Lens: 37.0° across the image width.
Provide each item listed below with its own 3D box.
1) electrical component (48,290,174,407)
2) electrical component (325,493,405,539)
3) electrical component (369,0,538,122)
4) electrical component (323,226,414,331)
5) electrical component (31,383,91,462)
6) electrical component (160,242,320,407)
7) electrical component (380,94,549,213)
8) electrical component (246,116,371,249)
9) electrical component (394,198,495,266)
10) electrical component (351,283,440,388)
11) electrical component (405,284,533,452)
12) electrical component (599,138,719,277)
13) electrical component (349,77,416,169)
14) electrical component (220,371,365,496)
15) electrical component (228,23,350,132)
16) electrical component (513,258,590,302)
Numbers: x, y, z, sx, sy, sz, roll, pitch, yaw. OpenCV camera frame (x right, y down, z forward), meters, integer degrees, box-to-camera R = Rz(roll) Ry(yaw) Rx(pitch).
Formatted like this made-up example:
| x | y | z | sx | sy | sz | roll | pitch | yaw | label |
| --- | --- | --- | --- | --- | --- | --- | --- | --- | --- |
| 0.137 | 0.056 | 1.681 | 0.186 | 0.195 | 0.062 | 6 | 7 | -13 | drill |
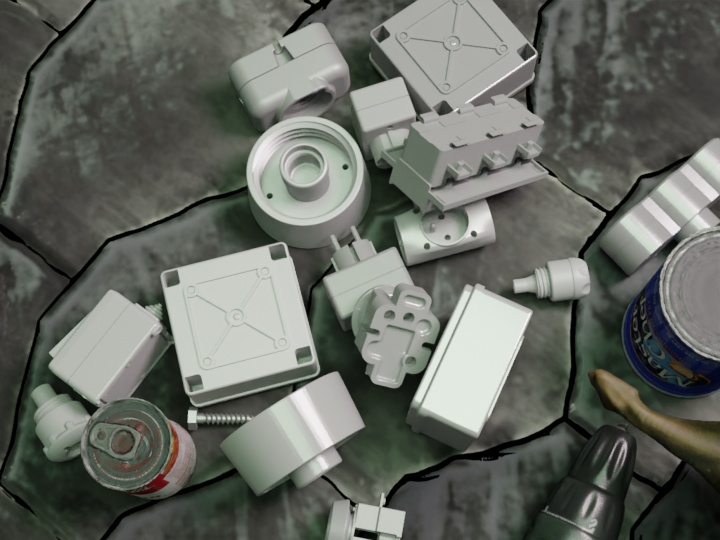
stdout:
| x | y | z | sx | sy | sz | roll | pitch | yaw | label |
| --- | --- | --- | --- | --- | --- | --- | --- | --- | --- |
| -0.200 | 0.061 | 0.879 | 0.061 | 0.061 | 0.096 | 34 | 78 | 12 | electrical component |
| 0.002 | 0.205 | 0.836 | 0.055 | 0.048 | 0.066 | 11 | 74 | -2 | electrical component |
| 0.081 | -0.186 | 0.943 | 0.109 | 0.056 | 0.108 | -35 | 75 | -8 | electrical component |
| 0.000 | 0.000 | 0.896 | 0.066 | 0.047 | 0.076 | -24 | 74 | -5 | electrical component |
| -0.244 | 0.121 | 0.873 | 0.048 | 0.048 | 0.062 | -37 | 69 | -8 | electrical component |
| -0.098 | 0.045 | 0.880 | 0.109 | 0.056 | 0.108 | -14 | 73 | -4 | electrical component |
| 0.090 | -0.097 | 0.880 | 0.121 | 0.063 | 0.078 | -19 | 50 | -36 | electrical component |
| -0.045 | -0.078 | 0.914 | 0.108 | 0.060 | 0.108 | -1 | 73 | 2 | electrical component |
| 0.066 | -0.050 | 0.909 | 0.077 | 0.044 | 0.079 | -15 | 73 | -2 | electrical component |
| 0.025 | 0.044 | 0.839 | 0.058 | 0.057 | 0.078 | 15 | 103 | -17 | electrical component |
| 0.083 | 0.078 | 0.837 | 0.056 | 0.108 | 0.108 | 24 | 76 | 6 | electrical component |
| 0.273 | -0.040 | 0.893 | 0.138 | 0.052 | 0.073 | -40 | 76 | -9 | electrical component |
| 0.026 | -0.112 | 0.918 | 0.047 | 0.065 | 0.076 | -18 | 74 | -3 | electrical component |
| -0.046 | 0.133 | 0.830 | 0.108 | 0.108 | 0.060 | -32 | 80 | -7 | electrical component |
| -0.059 | -0.165 | 0.944 | 0.095 | 0.053 | 0.059 | -27 | 74 | -6 | electrical component |
| 0.158 | 0.010 | 0.893 | 0.061 | 0.035 | 0.035 | -8 | 73 | 3 | electrical component |
